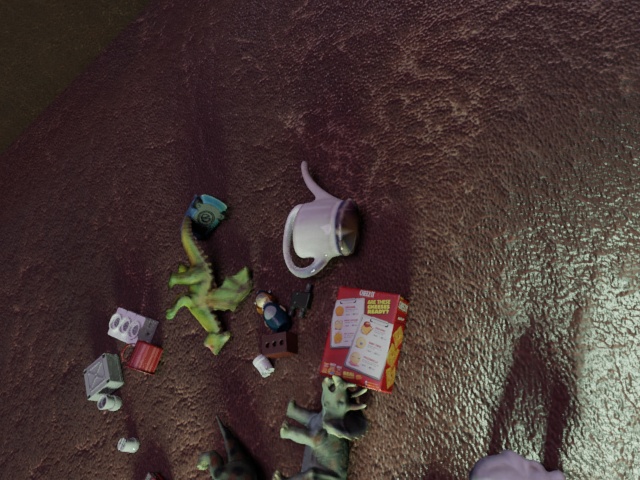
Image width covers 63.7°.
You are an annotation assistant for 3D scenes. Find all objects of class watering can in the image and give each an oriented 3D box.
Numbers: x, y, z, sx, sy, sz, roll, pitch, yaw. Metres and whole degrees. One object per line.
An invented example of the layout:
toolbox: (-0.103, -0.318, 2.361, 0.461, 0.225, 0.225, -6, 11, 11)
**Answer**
watering can: (0.004, -0.069, 1.377, 0.223, 0.102, 0.353, -5, 67, 31)

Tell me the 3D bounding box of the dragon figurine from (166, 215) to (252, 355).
dragon figurine: (-0.313, 0.121, 1.499, 0.243, 0.120, 0.416, 1, 73, 5)

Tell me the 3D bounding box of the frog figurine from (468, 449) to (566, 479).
frog figurine: (0.349, 0.446, 0.908, 0.158, 0.121, 0.140, -18, 41, 39)
